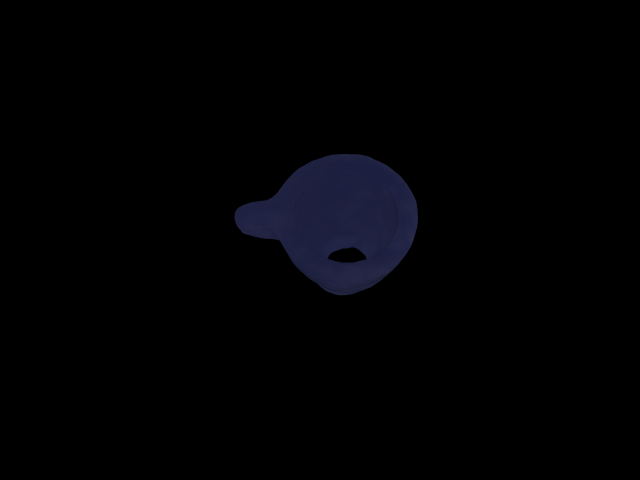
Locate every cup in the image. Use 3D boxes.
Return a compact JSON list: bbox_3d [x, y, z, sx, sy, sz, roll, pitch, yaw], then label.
[{"bbox_3d":[0.004,0.001,0.400,0.117,0.095,0.091,0,65,0],"label":"cup"}]
